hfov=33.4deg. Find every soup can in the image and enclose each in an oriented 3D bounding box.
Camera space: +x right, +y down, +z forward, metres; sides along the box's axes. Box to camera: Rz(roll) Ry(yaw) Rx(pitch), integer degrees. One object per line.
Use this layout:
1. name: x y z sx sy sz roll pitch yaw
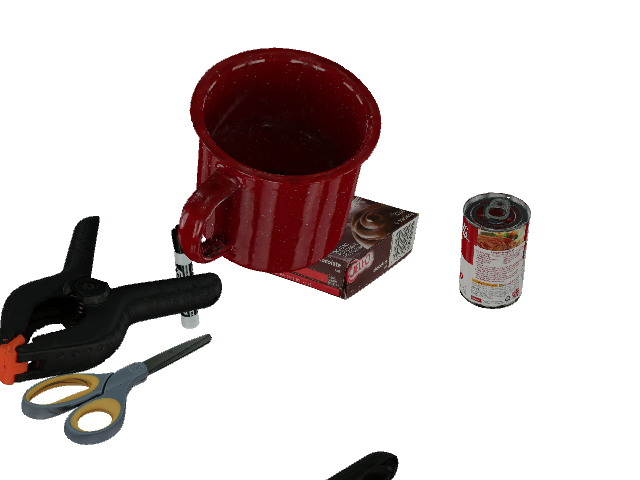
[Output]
1. soup can: 0.179 0.011 1.101 0.068 0.102 0.068 -1 36 1

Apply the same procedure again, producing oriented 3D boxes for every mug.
1. mug: -0.029 -0.030 0.539 0.093 0.081 0.117 32 53 16

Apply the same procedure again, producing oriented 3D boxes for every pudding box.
1. pudding box: 0.011 0.000 0.831 0.090 0.039 0.113 18 26 27

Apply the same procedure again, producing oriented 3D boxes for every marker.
1. marker: -0.141 0.037 1.110 0.020 0.121 0.020 -2 31 1

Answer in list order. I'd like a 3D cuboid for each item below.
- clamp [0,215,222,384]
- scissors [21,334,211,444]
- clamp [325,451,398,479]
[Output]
1. clamp: -0.161 0.037 0.716 0.120 0.039 0.171 25 31 27
2. scissors: -0.161 0.130 0.944 0.201 0.016 0.096 -12 35 -34
3. clamp: -0.035 0.193 0.666 0.210 0.036 0.164 -2 28 3
